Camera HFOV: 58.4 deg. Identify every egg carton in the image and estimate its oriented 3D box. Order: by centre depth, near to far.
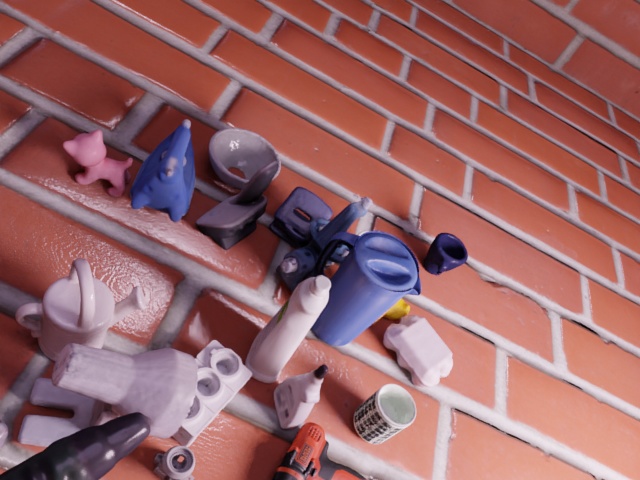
[{"bbox_3d":[0.204,0.230,1.189,0.107,0.069,0.150,-24,69,-42],"label":"egg carton"}]

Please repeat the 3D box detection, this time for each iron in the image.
[{"bbox_3d":[-0.296,-0.167,1.163,0.119,0.141,0.258,18,47,-17],"label":"iron"}]

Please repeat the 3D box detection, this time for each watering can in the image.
[{"bbox_3d":[-0.357,0.099,0.867,0.173,0.194,0.101,-26,70,-42],"label":"watering can"}]

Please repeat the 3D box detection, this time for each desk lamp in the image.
[{"bbox_3d":[-0.293,0.218,0.793,0.204,0.213,0.118,14,48,-21],"label":"desk lamp"}]

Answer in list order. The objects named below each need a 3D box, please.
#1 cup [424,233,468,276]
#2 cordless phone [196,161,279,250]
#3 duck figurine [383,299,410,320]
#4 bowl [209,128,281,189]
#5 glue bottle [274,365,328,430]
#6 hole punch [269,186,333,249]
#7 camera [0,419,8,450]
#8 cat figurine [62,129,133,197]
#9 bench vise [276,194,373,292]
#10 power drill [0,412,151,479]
[{"bbox_3d":[0.289,0.051,1.370,0.092,0.095,0.118,34,44,-2],"label":"cup"},{"bbox_3d":[-0.158,-0.081,1.144,0.094,0.185,0.148,39,44,4],"label":"cordless phone"},{"bbox_3d":[0.158,0.118,1.242,0.104,0.086,0.078,39,44,3],"label":"duck figurine"},{"bbox_3d":[-0.177,-0.169,1.286,0.168,0.074,0.167,17,47,-19],"label":"bowl"},{"bbox_3d":[-0.027,0.252,0.956,0.037,0.173,0.078,4,52,-29],"label":"glue bottle"},{"bbox_3d":[-0.040,-0.046,1.254,0.108,0.091,0.101,36,44,0],"label":"hole punch"},{"bbox_3d":[-0.498,0.251,0.722,0.137,0.100,0.143,40,44,4],"label":"camera"},{"bbox_3d":[-0.422,-0.156,1.095,0.128,0.117,0.067,19,47,-17],"label":"cat figurine"},{"bbox_3d":[0.020,0.011,1.151,0.121,0.219,0.208,37,44,1],"label":"bench vise"},{"bbox_3d":[-0.330,0.305,0.701,0.230,0.208,0.075,-22,68,-41],"label":"power drill"}]
